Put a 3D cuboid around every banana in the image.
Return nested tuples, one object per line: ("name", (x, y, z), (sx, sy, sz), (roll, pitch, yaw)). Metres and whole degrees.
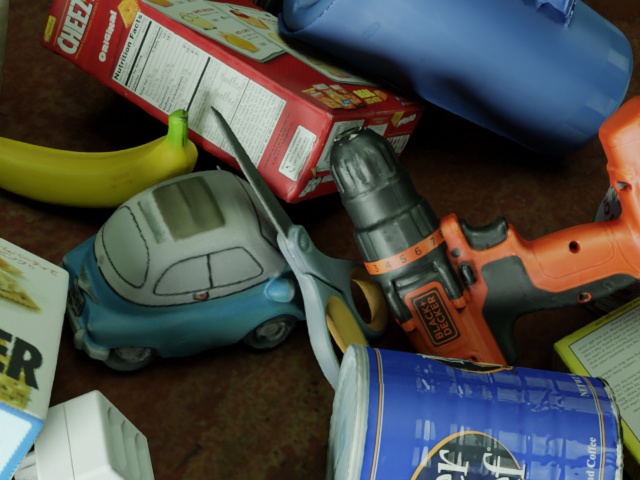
("banana", (-0.151, -0.050, 0.690), (0.198, 0.069, 0.037), (-3, 35, 28))

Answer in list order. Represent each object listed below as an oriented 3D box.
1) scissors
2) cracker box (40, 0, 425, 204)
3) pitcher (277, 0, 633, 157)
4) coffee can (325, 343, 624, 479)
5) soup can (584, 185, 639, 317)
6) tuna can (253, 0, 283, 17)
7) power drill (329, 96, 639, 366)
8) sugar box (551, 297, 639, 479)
("scissors", (-0.004, 0.001, 0.638), (0.016, 0.202, 0.096), (-14, 16, 29))
("cracker box", (-0.056, -0.111, 0.729), (0.214, 0.072, 0.164), (33, 21, 17))
("pitcher", (0.106, -0.156, 0.742), (0.242, 0.145, 0.149), (24, 13, -26))
("coffee can", (0.079, 0.116, 0.582), (0.140, 0.103, 0.102), (8, 49, -4))
("soup can", (0.212, -0.001, 0.706), (0.068, 0.102, 0.068), (5, 50, -6))
("tuna can", (-0.009, -0.176, 0.823), (0.086, 0.086, 0.033), (16, 51, 3))
("power drill", (0.117, -0.012, 0.627), (0.188, 0.184, 0.057), (-25, 12, 12))
("sugar box", (0.225, 0.116, 0.634), (0.093, 0.048, 0.176), (-28, 60, -5))
